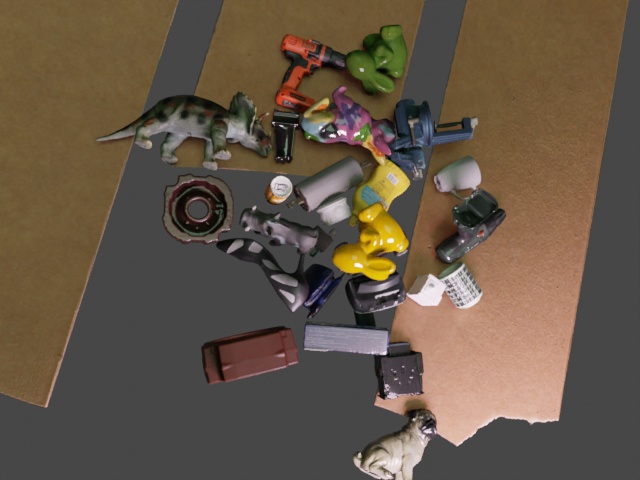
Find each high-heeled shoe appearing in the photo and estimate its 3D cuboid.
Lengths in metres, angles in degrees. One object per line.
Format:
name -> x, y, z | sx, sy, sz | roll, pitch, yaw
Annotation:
high-heeled shoe -> -0.141, 0.081, 1.250 | 0.249, 0.086, 0.145 | 9, 69, 14

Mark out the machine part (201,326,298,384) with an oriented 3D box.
machine part -> -0.159, 0.249, 1.191 | 0.201, 0.201, 0.087 | -9, 83, -14

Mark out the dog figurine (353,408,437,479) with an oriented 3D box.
dog figurine -> 0.186, 0.485, 1.305 | 0.172, 0.121, 0.190 | 28, 64, -12

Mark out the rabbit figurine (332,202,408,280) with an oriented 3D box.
rabbit figurine -> 0.113, 0.023, 1.278 | 0.173, 0.122, 0.162 | -34, 81, -16

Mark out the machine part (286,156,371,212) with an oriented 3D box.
machine part -> 0.022, -0.141, 1.346 | 0.243, 0.079, 0.079 | -31, 91, -14

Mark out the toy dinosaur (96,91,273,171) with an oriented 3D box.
toy dinosaur -> -0.305, -0.278, 1.273 | 0.405, 0.131, 0.192 | 12, 68, -7

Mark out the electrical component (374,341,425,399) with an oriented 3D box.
electrical component -> 0.197, 0.322, 1.339 | 0.115, 0.058, 0.134 | -4, 85, -15

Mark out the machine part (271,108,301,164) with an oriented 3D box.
machine part -> -0.088, -0.261, 1.356 | 0.084, 0.039, 0.139 | 8, 80, -18

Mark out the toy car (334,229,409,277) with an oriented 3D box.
toy car -> 0.128, 0.026, 1.362 | 0.202, 0.053, 0.089 | -24, 74, -14

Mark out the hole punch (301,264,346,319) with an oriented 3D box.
hole punch -> -0.013, 0.116, 1.291 | 0.092, 0.115, 0.142 | 42, 76, 3

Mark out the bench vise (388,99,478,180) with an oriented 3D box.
bench vise -> 0.292, -0.269, 1.393 | 0.241, 0.128, 0.223 | -8, 66, 4

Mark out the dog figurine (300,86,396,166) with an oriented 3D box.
dog figurine -> 0.081, -0.264, 1.338 | 0.191, 0.108, 0.219 | -39, 81, -15

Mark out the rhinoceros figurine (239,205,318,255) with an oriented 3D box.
rhinoceros figurine -> -0.099, -0.023, 1.284 | 0.190, 0.112, 0.073 | 19, 83, -3

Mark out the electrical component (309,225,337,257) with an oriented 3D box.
electrical component -> -0.003, -0.004, 1.351 | 0.063, 0.021, 0.094 | 46, 77, -4

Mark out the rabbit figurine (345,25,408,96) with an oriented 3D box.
rabbit figurine -> 0.135, -0.457, 1.394 | 0.170, 0.121, 0.159 | -30, 112, -29

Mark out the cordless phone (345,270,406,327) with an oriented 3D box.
cordless phone -> 0.150, 0.173, 1.346 | 0.147, 0.089, 0.184 | -13, 97, -15

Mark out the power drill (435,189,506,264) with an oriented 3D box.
power drill -> 0.394, -0.046, 1.363 | 0.232, 0.207, 0.086 | -37, 70, -7

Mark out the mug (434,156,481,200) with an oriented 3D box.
mug -> 0.365, -0.157, 1.431 | 0.107, 0.081, 0.109 | -18, 93, -4

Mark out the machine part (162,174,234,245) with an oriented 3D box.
machine part -> -0.289, -0.071, 1.277 | 0.179, 0.056, 0.179 | 2, 81, -13

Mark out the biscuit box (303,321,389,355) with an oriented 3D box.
biscuit box -> 0.063, 0.235, 1.289 | 0.203, 0.059, 0.062 | 5, 89, 3
